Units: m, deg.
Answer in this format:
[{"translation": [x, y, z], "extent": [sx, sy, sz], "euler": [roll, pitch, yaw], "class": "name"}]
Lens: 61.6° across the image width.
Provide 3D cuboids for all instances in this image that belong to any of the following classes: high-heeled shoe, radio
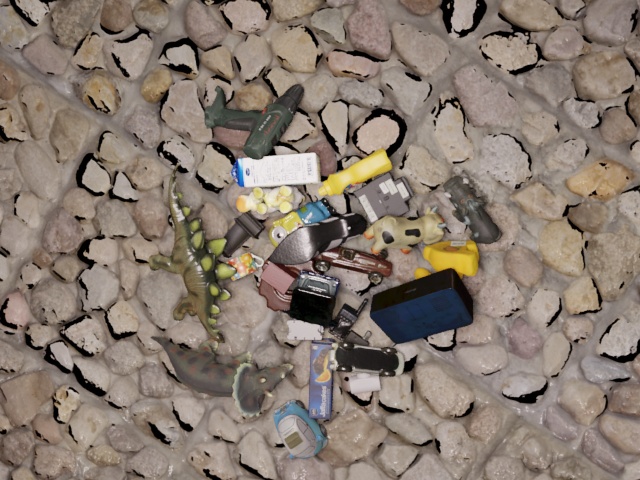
[{"translation": [-0.003, -0.004, 1.337], "extent": [0.249, 0.145, 0.086], "euler": [-19, 92, 11], "class": "high-heeled shoe"}, {"translation": [0.248, 0.165, 1.300], "extent": [0.230, 0.073, 0.131], "euler": [-23, 119, 32], "class": "radio"}]

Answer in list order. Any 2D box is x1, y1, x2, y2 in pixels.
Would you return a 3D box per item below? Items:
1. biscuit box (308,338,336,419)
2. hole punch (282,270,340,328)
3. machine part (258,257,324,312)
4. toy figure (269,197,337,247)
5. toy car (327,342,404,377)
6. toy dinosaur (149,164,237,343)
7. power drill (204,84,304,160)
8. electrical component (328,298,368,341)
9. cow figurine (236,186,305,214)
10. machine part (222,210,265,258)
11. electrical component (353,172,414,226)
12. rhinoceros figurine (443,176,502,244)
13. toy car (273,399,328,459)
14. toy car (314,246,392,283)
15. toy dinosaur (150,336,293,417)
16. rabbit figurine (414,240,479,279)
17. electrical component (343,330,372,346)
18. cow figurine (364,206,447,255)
[{"translation": [0.005, 0.361, 1.404], "extent": [0.063, 0.059, 0.202], "euler": [2, 95, 6], "class": "biscuit box"}, {"translation": [-0.013, 0.144, 1.333], "extent": [0.142, 0.092, 0.115], "euler": [13, 127, 0], "class": "hole punch"}, {"translation": [-0.075, 0.111, 1.395], "extent": [0.179, 0.056, 0.179], "euler": [1, 96, 6], "class": "machine part"}, {"translation": [-0.046, -0.038, 1.369], "extent": [0.180, 0.089, 0.082], "euler": [-35, 80, -1], "class": "toy figure"}, {"translation": [0.117, 0.304, 1.362], "extent": [0.202, 0.056, 0.073], "euler": [9, 72, -11], "class": "toy car"}, {"translation": [-0.323, 0.051, 1.367], "extent": [0.199, 0.105, 0.470], "euler": [-17, 100, 26], "class": "toy dinosaur"}, {"translation": [-0.171, -0.318, 1.349], "extent": [0.207, 0.086, 0.232], "euler": [20, 71, 5], "class": "power drill"}, {"translation": [0.073, 0.192, 1.376], "extent": [0.048, 0.075, 0.119], "euler": [32, 101, 2], "class": "electrical component"}, {"translation": [-0.127, -0.104, 1.374], "extent": [0.168, 0.098, 0.068], "euler": [-1, 98, 25], "class": "cow figurine"}, {"translation": [-0.214, -0.009, 1.411], "extent": [0.139, 0.039, 0.084], "euler": [-43, 94, 6], "class": "machine part"}, {"translation": [0.165, -0.104, 1.350], "extent": [0.134, 0.058, 0.115], "euler": [-26, 94, 8], "class": "electrical component"}, {"translation": [0.365, -0.069, 1.304], "extent": [0.073, 0.112, 0.190], "euler": [-35, 98, 10], "class": "rhinoceros figurine"}, {"translation": [-0.056, 0.504, 1.402], "extent": [0.109, 0.103, 0.161], "euler": [-34, 92, 7], "class": "toy car"}, {"translation": [0.082, 0.048, 1.355], "extent": [0.202, 0.053, 0.089], "euler": [13, 52, 7], "class": "toy car"}, {"translation": [-0.277, 0.338, 1.369], "extent": [0.405, 0.192, 0.131], "euler": [11, 94, 4], "class": "toy dinosaur"}, {"translation": [0.315, 0.097, 1.325], "extent": [0.162, 0.122, 0.173], "euler": [-6, 113, 10], "class": "rabbit figurine"}, {"translation": [0.092, 0.267, 1.406], "extent": [0.063, 0.021, 0.094], "euler": [37, 98, 3], "class": "electrical component"}, {"translation": [0.220, -0.025, 1.311], "extent": [0.195, 0.127, 0.085], "euler": [1, 55, -28], "class": "cow figurine"}]
